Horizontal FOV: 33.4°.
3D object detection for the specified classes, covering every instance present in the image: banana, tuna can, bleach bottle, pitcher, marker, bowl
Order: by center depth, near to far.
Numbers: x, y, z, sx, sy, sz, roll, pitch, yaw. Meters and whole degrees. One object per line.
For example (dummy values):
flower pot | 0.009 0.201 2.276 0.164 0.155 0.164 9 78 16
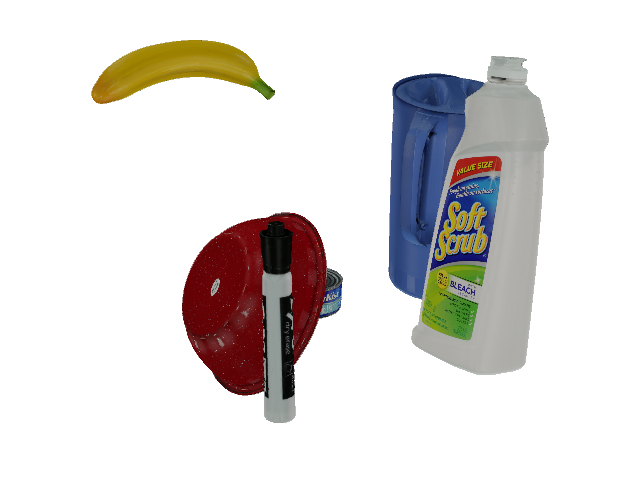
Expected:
marker | -0.025 0.048 0.618 0.020 0.121 0.020 0 18 0
bleach bottle | 0.134 -0.024 0.871 0.067 0.251 0.103 -5 16 -33
bowl | -0.067 0.045 0.890 0.055 0.162 0.162 22 -13 -36
banana | -0.141 -0.172 1.073 0.197 0.070 0.037 -7 -39 -29
tuna can | -0.020 0.054 1.124 0.086 0.034 0.086 2 17 -1
pitcher | 0.133 -0.054 1.192 0.149 0.243 0.145 -6 28 -17
